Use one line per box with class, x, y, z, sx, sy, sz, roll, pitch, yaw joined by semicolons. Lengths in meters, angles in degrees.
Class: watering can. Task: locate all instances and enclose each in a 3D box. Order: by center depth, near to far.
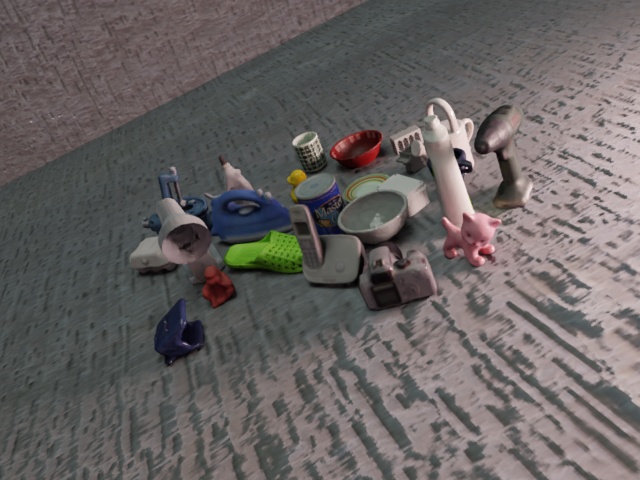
watering can;0.301;-0.250;1.394;0.100;0.194;0.173;8;44;41

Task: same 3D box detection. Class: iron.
iron;-0.185;-0.081;1.522;0.257;0.142;0.119;-7;36;26

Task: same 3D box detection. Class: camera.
camera;0.146;0.051;1.140;0.143;0.101;0.137;-16;32;13

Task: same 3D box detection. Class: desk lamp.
desk lamp;-0.329;0.006;1.421;0.118;0.214;0.202;-31;32;-10

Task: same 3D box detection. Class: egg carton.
egg carton;-0.453;0.041;1.590;0.150;0.069;0.107;-7;35;26

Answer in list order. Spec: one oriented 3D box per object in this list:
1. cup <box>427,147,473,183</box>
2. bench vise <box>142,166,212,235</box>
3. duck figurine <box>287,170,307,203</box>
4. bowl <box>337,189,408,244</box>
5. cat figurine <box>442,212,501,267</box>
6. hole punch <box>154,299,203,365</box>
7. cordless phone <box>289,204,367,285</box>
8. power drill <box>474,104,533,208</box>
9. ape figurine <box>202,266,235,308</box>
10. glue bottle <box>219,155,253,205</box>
cup;0.315;-0.154;1.337;0.092;0.095;0.117;-40;35;-23
bench vise;-0.419;-0.090;1.617;0.207;0.220;0.121;-27;32;-4
duck figurine;-0.048;-0.155;1.593;0.104;0.086;0.078;9;45;42
bowl;0.130;-0.042;1.314;0.167;0.075;0.167;-17;32;12
cat figurine;0.293;-0.015;1.123;0.067;0.118;0.127;-42;35;-26
hole punch;-0.316;0.197;1.244;0.101;0.091;0.108;-25;31;-1
cordless phone;0.011;0.004;1.219;0.147;0.185;0.094;-3;38;31
power drill;0.389;-0.177;1.211;0.075;0.209;0.230;-1;38;33
ape figurine;-0.242;0.100;1.337;0.077;0.092;0.076;-9;35;24
glue bottle;-0.252;-0.174;1.675;0.078;0.173;0.037;-18;32;10
